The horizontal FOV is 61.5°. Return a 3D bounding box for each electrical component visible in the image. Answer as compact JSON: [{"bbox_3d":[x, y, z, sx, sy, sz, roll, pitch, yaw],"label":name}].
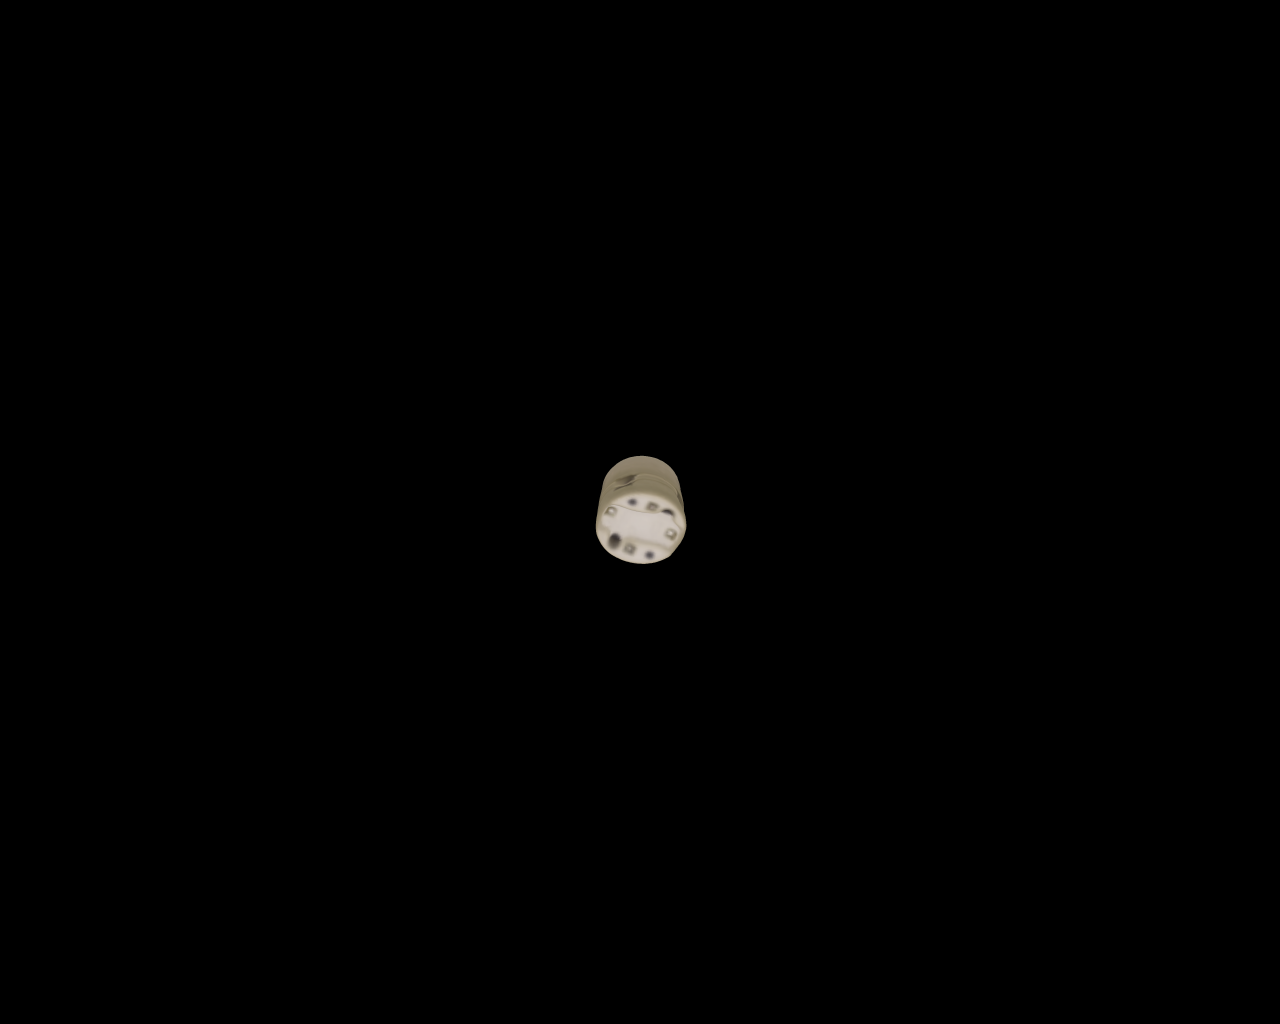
[{"bbox_3d":[0.001,-0.003,0.650,0.055,0.055,0.047,0,34,0],"label":"electrical component"}]
